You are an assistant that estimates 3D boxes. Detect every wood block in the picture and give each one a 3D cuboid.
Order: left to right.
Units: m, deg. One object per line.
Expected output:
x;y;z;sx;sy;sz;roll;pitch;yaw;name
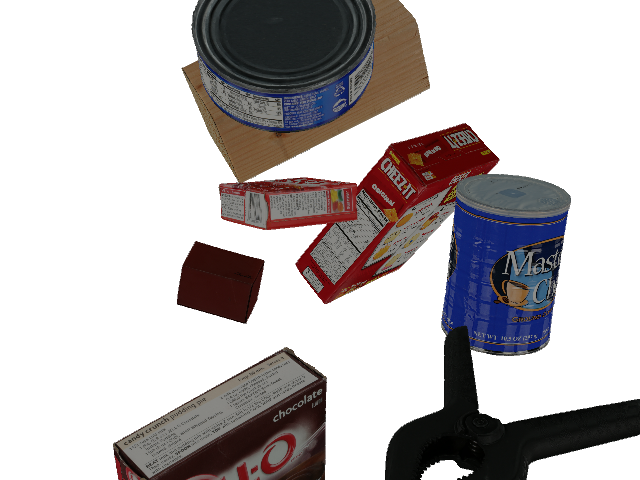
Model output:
-0.012;-0.153;1.010;0.206;0.090;0.091;-27;-41;-6;wood block

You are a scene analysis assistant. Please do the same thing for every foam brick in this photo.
-0.104;0.044;1.113;0.078;0.051;0.053;16;32;5;foam brick

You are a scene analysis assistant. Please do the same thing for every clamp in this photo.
0.104;0.132;0.736;0.209;0.036;0.165;-27;38;-36;clamp

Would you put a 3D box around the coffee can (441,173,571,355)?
0.169;0.021;0.983;0.103;0.140;0.103;3;21;-1;coffee can

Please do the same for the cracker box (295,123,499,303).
0.086;-0.033;1.247;0.163;0.072;0.214;-21;-24;-49;cracker box

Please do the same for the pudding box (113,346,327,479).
-0.049;0.119;0.556;0.113;0.090;0.039;-29;46;-33;pudding box

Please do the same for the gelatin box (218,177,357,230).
-0.025;-0.029;0.781;0.073;0.030;0.089;-6;9;-26;gelatin box

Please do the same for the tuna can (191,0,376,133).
-0.017;-0.093;0.507;0.086;0.086;0.034;0;-33;1;tuna can
